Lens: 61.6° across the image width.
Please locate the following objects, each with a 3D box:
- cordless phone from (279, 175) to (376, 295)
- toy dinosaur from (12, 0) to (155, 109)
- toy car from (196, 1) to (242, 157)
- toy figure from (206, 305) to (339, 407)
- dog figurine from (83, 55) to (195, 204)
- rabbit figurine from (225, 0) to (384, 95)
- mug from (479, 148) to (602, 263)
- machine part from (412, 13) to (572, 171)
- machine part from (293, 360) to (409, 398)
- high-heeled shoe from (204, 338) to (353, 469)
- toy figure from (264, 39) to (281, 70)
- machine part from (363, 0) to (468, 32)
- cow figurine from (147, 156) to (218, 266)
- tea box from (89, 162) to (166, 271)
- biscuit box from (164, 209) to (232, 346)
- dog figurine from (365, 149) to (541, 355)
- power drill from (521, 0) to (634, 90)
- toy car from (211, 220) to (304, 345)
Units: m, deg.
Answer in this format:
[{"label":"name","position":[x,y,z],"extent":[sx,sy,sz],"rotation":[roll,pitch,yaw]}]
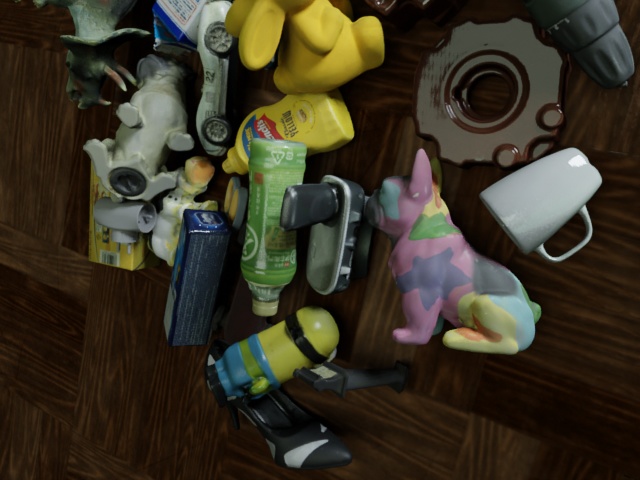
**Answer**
[{"label":"cordless phone","position":[-0.002,-0.001,0.633],"extent":[0.089,0.184,0.146],"rotation":[14,101,21]},{"label":"toy dinosaur","position":[-0.310,-0.401,0.785],"extent":[0.192,0.131,0.404],"rotation":[16,82,-8]},{"label":"toy car","position":[-0.135,-0.211,0.720],"extent":[0.056,0.073,0.201],"rotation":[9,114,2]},{"label":"toy figure","position":[-0.059,0.151,0.697],"extent":[0.180,0.089,0.082],"rotation":[-23,74,-7]},{"label":"dog figurine","position":[-0.248,-0.161,0.768],"extent":[0.172,0.121,0.191],"rotation":[-38,35,22]},{"label":"rabbit figurine","position":[-0.026,-0.256,0.600],"extent":[0.162,0.173,0.122],"rotation":[-23,57,0]},{"label":"mug","position":[0.243,-0.038,0.565],"extent":[0.107,0.080,0.109],"rotation":[-40,74,14]},{"label":"machine part","position":[0.186,-0.160,0.594],"extent":[0.180,0.056,0.179],"rotation":[2,95,28]},{"label":"machine part","position":[0.043,0.169,0.658],"extent":[0.084,0.139,0.039],"rotation":[164,109,-65]},{"label":"high-heeled shoe","position":[-0.062,0.214,0.733],"extent":[0.249,0.086,0.145],"rotation":[0,102,37]},{"label":"toy figure","position":[-0.073,-0.298,0.691],"extent":[0.058,0.064,0.154],"rotation":[-12,130,0]},{"label":"machine part","position":[0.106,-0.359,0.599],"extent":[0.201,0.087,0.201],"rotation":[-47,73,23]},{"label":"cow figurine","position":[-0.208,-0.048,0.801],"extent":[0.098,0.068,0.167],"rotation":[22,103,35]},{"label":"tea box","position":[-0.304,-0.045,0.846],"extent":[0.098,0.068,0.169],"rotation":[11,99,24]},{"label":"biscuit box","position":[-0.175,0.056,0.762],"extent":[0.059,0.063,0.202],"rotation":[57,136,50]},{"label":"dog figurine","position":[0.145,0.009,0.605],"extent":[0.192,0.108,0.219],"rotation":[0,92,28]},{"label":"power drill","position":[0.272,-0.288,0.499],"extent":[0.232,0.086,0.207],"rotation":[43,103,-6]},{"label":"toy car","position":[-0.086,0.061,0.754],"extent":[0.089,0.053,0.202],"rotation":[20,103,8]}]
